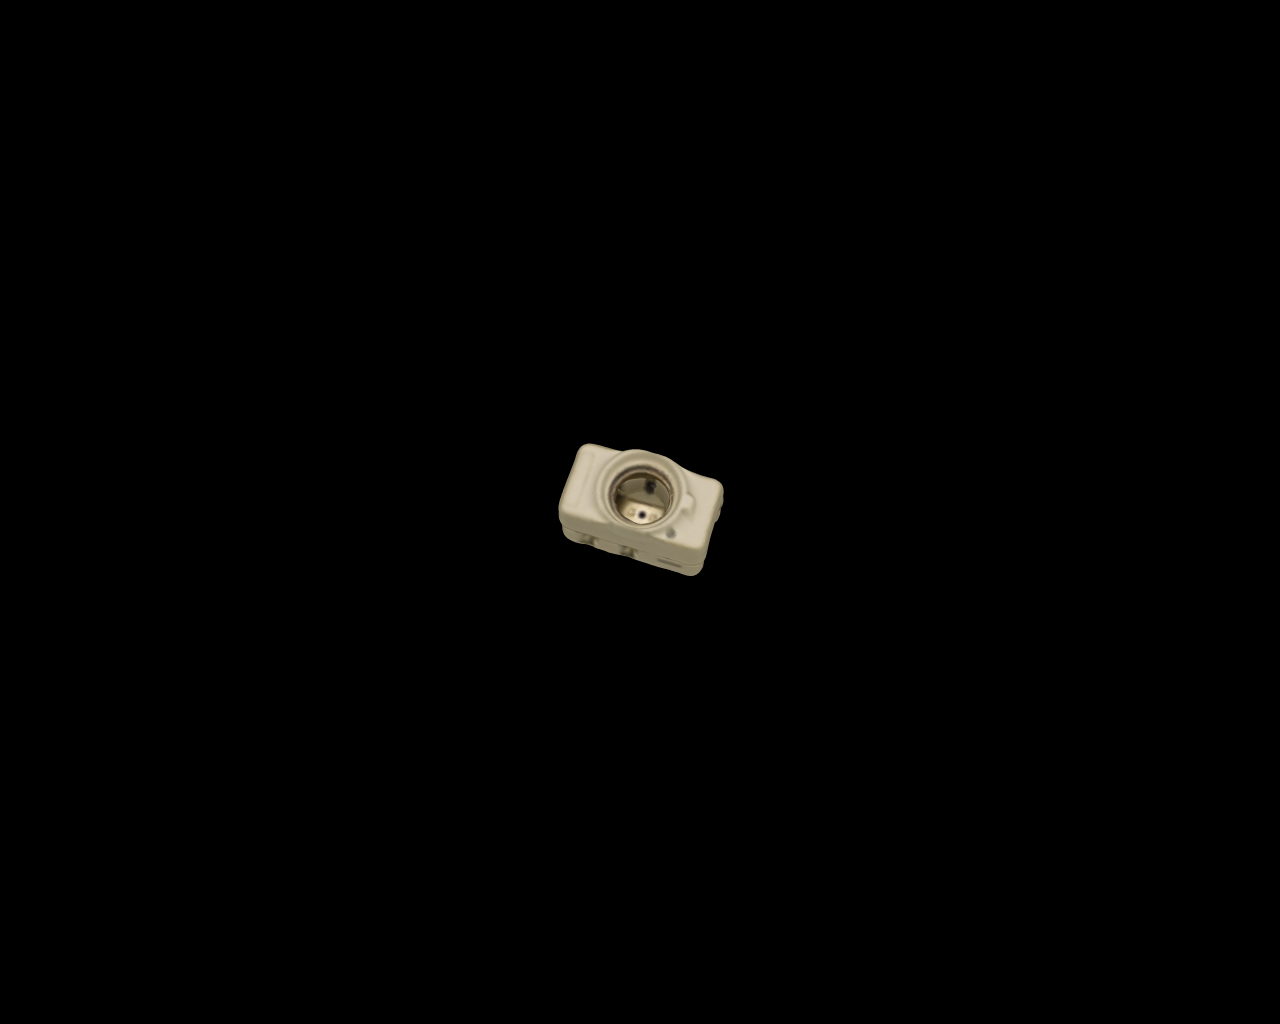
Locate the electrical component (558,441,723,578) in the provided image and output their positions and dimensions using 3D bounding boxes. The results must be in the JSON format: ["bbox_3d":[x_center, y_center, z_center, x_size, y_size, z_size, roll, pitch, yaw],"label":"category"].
[{"bbox_3d":[0.001,-0.003,0.650,0.089,0.050,0.055,17,-22,7],"label":"electrical component"}]
